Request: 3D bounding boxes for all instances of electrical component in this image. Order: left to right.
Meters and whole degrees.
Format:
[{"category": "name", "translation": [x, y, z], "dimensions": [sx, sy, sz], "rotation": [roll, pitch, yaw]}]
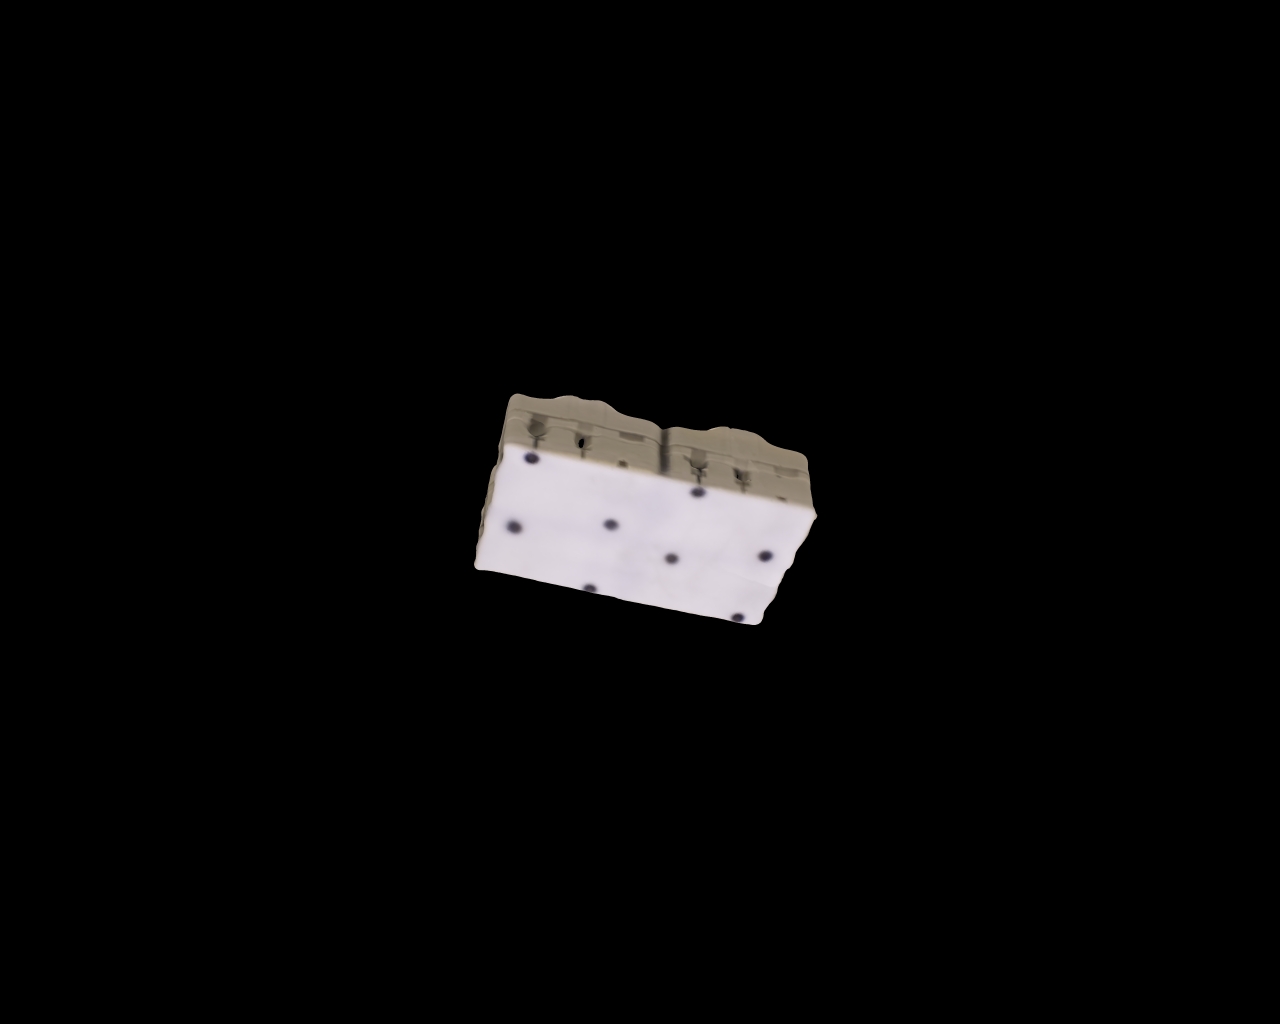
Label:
[{"category": "electrical component", "translation": [0.001, -0.003, 0.650], "dimensions": [0.186, 0.105, 0.060], "rotation": [12, 40, -10]}]
